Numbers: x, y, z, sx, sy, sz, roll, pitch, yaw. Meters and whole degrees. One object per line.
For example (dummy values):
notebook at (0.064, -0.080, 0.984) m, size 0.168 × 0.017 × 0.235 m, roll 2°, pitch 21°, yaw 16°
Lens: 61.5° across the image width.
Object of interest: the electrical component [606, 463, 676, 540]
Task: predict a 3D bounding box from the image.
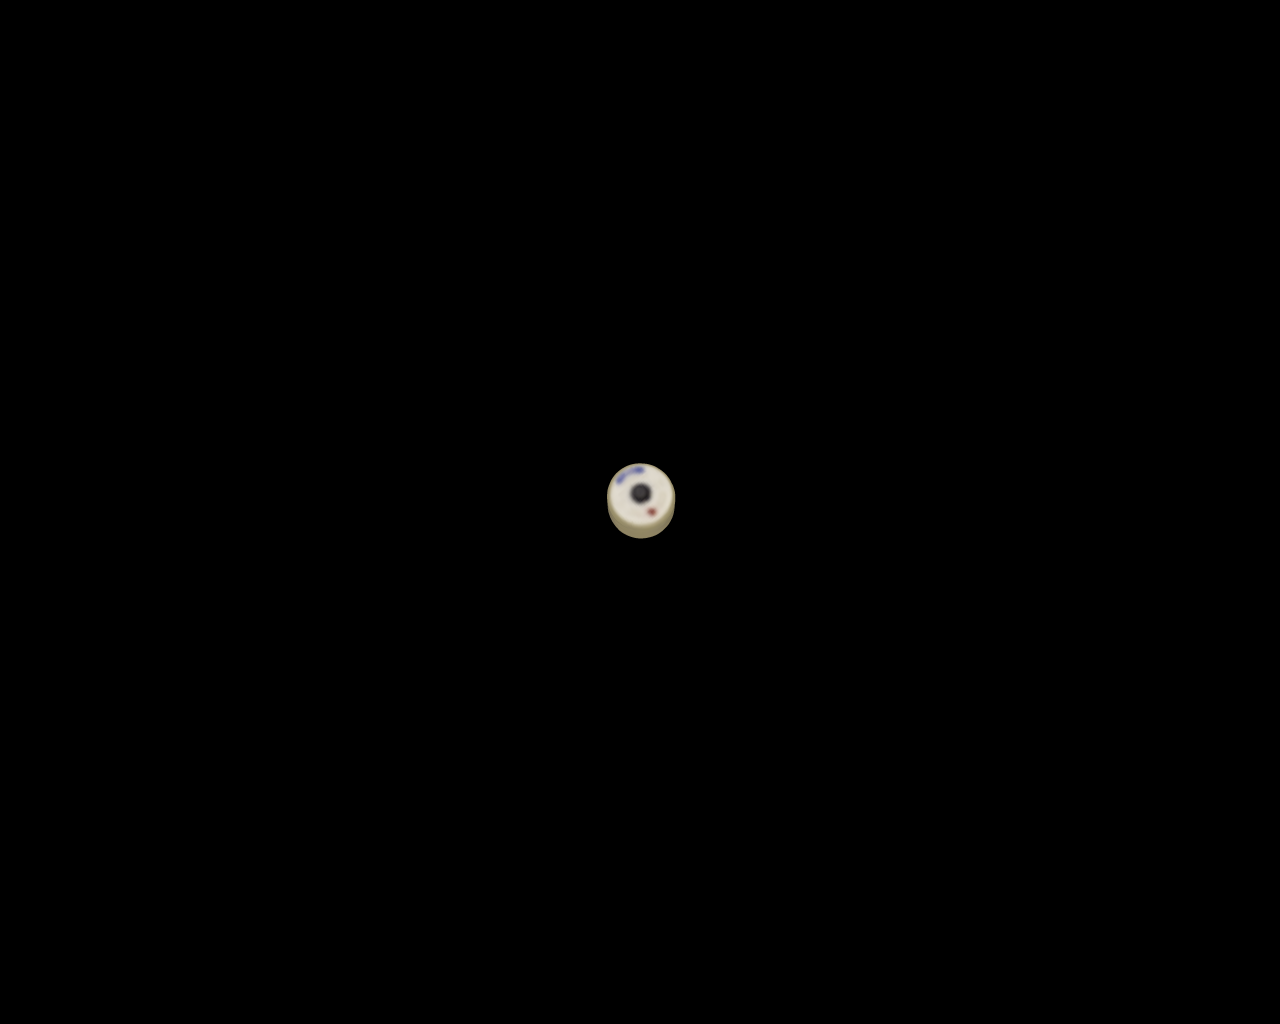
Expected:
electrical component at (0.001, -0.003, 0.650) m, size 0.040 × 0.040 × 0.078 m, roll 0°, pitch -13°, yaw 0°
